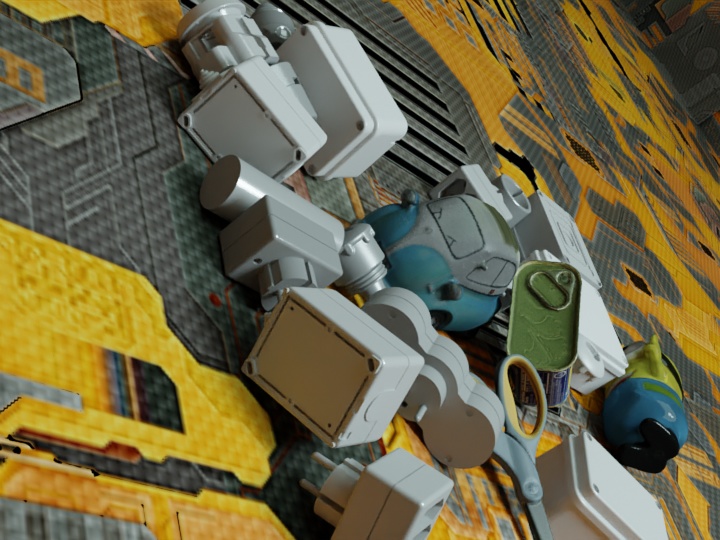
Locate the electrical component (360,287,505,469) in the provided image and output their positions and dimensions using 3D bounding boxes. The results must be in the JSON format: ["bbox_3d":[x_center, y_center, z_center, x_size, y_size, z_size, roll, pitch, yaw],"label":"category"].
[{"bbox_3d":[0.043,0.081,0.749,0.138,0.052,0.073,52,25,-4],"label":"electrical component"}]

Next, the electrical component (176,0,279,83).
[{"bbox_3d":[-0.103,-0.170,0.818,0.057,0.058,0.078,59,25,6],"label":"electrical component"}]

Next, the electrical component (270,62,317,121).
[{"bbox_3d":[-0.066,-0.125,0.828,0.047,0.055,0.055,59,25,3],"label":"electrical component"}]

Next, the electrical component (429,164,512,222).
[{"bbox_3d":[0.118,-0.066,1.070,0.065,0.047,0.077,58,31,11],"label":"electrical component"}]

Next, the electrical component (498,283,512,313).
[{"bbox_3d":[0.123,0.004,0.999,0.079,0.044,0.077,25,37,-46],"label":"electrical component"}]

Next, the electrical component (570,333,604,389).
[{"bbox_3d":[0.186,0.090,0.976,0.048,0.062,0.048,41,27,-26],"label":"electrical component"}]

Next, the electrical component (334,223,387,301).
[{"bbox_3d":[0.000,0.000,0.792,0.062,0.048,0.048,57,24,-9],"label":"electrical component"}]

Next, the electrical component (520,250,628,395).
[{"bbox_3d":[0.200,0.051,1.057,0.109,0.056,0.108,33,32,-37],"label":"electrical component"}]

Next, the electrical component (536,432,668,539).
[{"bbox_3d":[0.190,0.193,0.853,0.113,0.057,0.078,44,26,-19],"label":"electrical component"}]

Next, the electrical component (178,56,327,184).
[{"bbox_3d":[-0.079,-0.107,0.770,0.096,0.062,0.061,50,25,-7],"label":"electrical component"}]

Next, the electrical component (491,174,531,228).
[{"bbox_3d":[0.146,-0.067,1.130,0.055,0.047,0.055,40,27,-26],"label":"electrical component"}]

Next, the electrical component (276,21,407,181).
[{"bbox_3d":[-0.025,-0.137,0.880,0.057,0.078,0.113,-8,64,-54],"label":"electrical component"}]

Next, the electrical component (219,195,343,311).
[{"bbox_3d":[-0.048,0.003,0.697,0.066,0.047,0.076,30,33,-41],"label":"electrical component"}]

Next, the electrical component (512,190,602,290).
[{"bbox_3d":[0.201,-0.019,1.149,0.078,0.057,0.113,32,32,-38],"label":"electrical component"}]

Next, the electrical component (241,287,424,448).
[{"bbox_3d":[-0.019,0.053,0.643,0.096,0.061,0.061,36,16,28],"label":"electrical component"}]

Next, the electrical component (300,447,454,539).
[{"bbox_3d":[0.000,0.131,0.604,0.077,0.065,0.047,30,18,21],"label":"electrical component"}]

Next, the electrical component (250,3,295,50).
[{"bbox_3d":[-0.077,-0.204,0.923,0.043,0.043,0.062,31,32,-39],"label":"electrical component"}]
